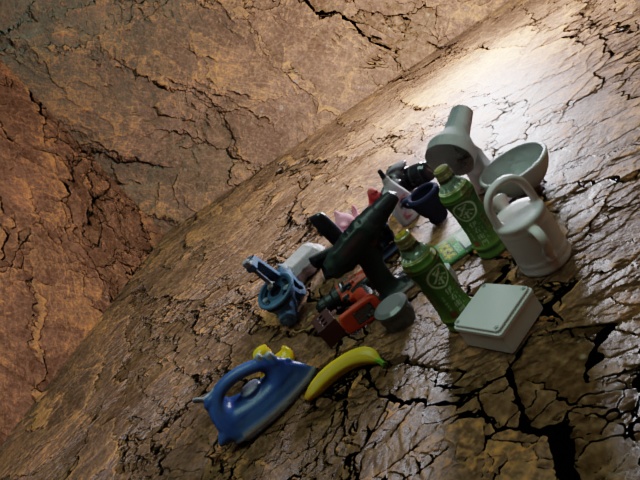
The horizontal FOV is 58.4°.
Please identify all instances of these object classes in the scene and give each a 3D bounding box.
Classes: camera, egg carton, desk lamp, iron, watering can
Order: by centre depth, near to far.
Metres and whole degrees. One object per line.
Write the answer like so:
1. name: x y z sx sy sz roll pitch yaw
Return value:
1. watering can: 0.364 -0.035 1.049 0.101 0.194 0.172 -44 20 -13
2. iron: -0.146 0.323 1.256 0.258 0.142 0.118 -40 19 -3
3. desk lamp: 0.368 -0.216 1.416 0.117 0.214 0.203 -16 30 48
4. camera: 0.262 -0.184 1.708 0.136 0.101 0.143 -20 27 42
5. egg carton: -0.049 0.072 1.750 0.150 0.069 0.107 -45 20 -17

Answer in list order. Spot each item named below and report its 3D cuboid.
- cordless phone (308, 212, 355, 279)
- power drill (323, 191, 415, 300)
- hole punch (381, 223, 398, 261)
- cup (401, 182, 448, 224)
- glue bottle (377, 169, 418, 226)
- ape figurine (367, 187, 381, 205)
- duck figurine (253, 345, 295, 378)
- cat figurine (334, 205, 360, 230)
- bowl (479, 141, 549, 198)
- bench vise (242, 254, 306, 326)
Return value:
1. cordless phone: 0.015 0.006 1.604 0.147 0.185 0.094 -26 23 33
2. power drill: 0.132 0.031 1.301 0.229 0.209 0.075 -39 20 0
3. hole punch: 0.145 0.004 1.515 0.108 0.091 0.101 -39 19 -1
4. cup: 0.274 -0.084 1.472 0.117 0.095 0.092 -20 27 43
5. glue bottle: 0.207 -0.124 1.563 0.078 0.173 0.037 -45 20 -15
6. ape figurine: 0.174 -0.118 1.733 0.078 0.092 0.076 -45 20 -16
7. duck figurine: -0.119 0.287 1.372 0.105 0.086 0.077 -44 20 -14
8. cat figurine: 0.090 -0.052 1.701 0.067 0.118 0.128 -20 27 43
9. bowl: 0.457 -0.150 1.318 0.167 0.075 0.167 -34 20 15
10. bench vise: -0.138 0.116 1.583 0.121 0.220 0.207 -39 19 1
